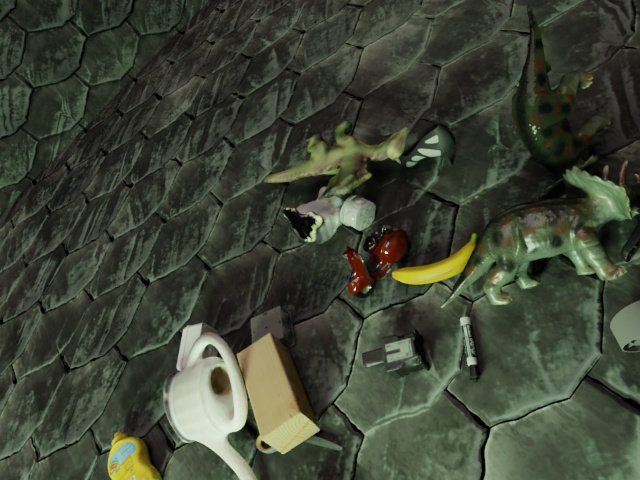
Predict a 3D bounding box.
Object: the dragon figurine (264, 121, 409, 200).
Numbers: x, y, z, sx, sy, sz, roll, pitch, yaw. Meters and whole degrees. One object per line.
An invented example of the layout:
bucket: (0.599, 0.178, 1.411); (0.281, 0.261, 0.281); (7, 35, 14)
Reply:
dragon figurine: (0.031, -0.177, 1.266); (0.408, 0.120, 0.248); (-25, 26, 14)

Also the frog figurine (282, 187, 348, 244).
frog figurine: (0.004, -0.065, 1.288); (0.137, 0.121, 0.162); (-7, 19, 41)

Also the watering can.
watering can: (-0.224, 0.375, 1.077); (0.221, 0.104, 0.352); (-29, 69, 36)
